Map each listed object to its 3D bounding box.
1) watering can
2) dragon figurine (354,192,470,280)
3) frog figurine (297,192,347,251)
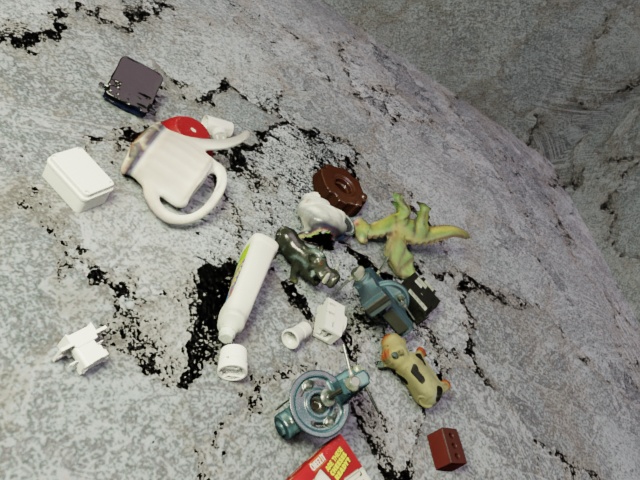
[{"bbox_3d":[-0.305,-0.188,1.183,0.223,0.102,0.356,34,49,-14],"label":"watering can"},{"bbox_3d":[0.273,0.006,1.556,0.409,0.121,0.246,23,71,-14],"label":"dragon figurine"},{"bbox_3d":[0.004,-0.069,1.375,0.137,0.120,0.163,9,57,-13],"label":"frog figurine"}]
